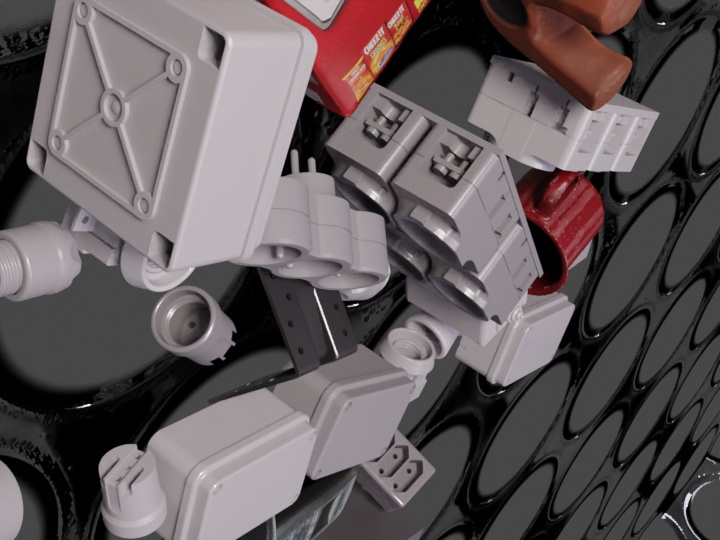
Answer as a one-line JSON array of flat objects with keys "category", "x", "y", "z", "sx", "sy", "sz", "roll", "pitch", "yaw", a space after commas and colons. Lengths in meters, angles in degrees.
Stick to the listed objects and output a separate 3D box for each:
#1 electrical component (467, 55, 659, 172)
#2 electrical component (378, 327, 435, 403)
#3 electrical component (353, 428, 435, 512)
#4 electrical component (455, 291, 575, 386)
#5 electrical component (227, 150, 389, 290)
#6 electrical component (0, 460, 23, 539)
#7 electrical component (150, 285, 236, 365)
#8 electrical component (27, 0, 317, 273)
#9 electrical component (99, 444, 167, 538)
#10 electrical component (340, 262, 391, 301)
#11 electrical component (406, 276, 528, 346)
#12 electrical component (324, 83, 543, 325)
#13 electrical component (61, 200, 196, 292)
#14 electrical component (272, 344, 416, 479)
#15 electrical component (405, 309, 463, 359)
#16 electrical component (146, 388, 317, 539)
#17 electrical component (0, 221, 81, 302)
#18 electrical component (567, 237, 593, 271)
[{"category": "electrical component", "x": 0.161, "y": -0.117, "z": 0.848, "sx": 0.150, "sy": 0.089, "sz": 0.061, "roll": -7, "pitch": 125, "yaw": -57}, {"category": "electrical component", "x": 0.033, "y": 0.082, "z": 0.894, "sx": 0.066, "sy": 0.048, "sz": 0.055, "roll": -23, "pitch": 145, "yaw": -48}, {"category": "electrical component", "x": 0.017, "y": 0.175, "z": 0.953, "sx": 0.047, "sy": 0.065, "sz": 0.076, "roll": -43, "pitch": 178, "yaw": -26}, {"category": "electrical component", "x": 0.155, "y": 0.060, "z": 1.059, "sx": 0.113, "sy": 0.057, "sz": 0.078, "roll": -17, "pitch": 132, "yaw": -52}, {"category": "electrical component", "x": -0.032, "y": -0.036, "z": 0.653, "sx": 0.138, "sy": 0.052, "sz": 0.073, "roll": 19, "pitch": 63, "yaw": -56}, {"category": "electrical component", "x": -0.202, "y": 0.121, "z": 0.534, "sx": 0.047, "sy": 0.055, "sz": 0.055, "roll": -12, "pitch": 129, "yaw": -59}, {"category": "electrical component", "x": -0.097, "y": 0.034, "z": 0.635, "sx": 0.040, "sy": 0.040, "sz": 0.046, "roll": -54, "pitch": 159, "yaw": -8}, {"category": "electrical component", "x": -0.085, "y": -0.071, "z": 0.466, "sx": 0.056, "sy": 0.109, "sz": 0.108, "roll": -14, "pitch": 130, "yaw": -50}, {"category": "electrical component", "x": -0.142, "y": 0.136, "z": 0.667, "sx": 0.040, "sy": 0.040, "sz": 0.046, "roll": -35, "pitch": 140, "yaw": -37}, {"category": "electrical component", "x": 0.000, "y": 0.000, "z": 0.755, "sx": 0.062, "sy": 0.043, "sz": 0.043, "roll": 4, "pitch": 115, "yaw": -61}, {"category": "electrical component", "x": 0.091, "y": 0.009, "z": 0.855, "sx": 0.062, "sy": 0.096, "sz": 0.061, "roll": -42, "pitch": 148, "yaw": -29}, {"category": "electrical component", "x": 0.053, "y": -0.036, "z": 0.736, "sx": 0.060, "sy": 0.105, "sz": 0.186, "roll": -53, "pitch": 153, "yaw": -10}, {"category": "electrical component", "x": -0.111, "y": -0.020, "z": 0.535, "sx": 0.066, "sy": 0.055, "sz": 0.048, "roll": -2, "pitch": 120, "yaw": -59}, {"category": "electrical component", "x": -0.016, "y": 0.107, "z": 0.825, "sx": 0.113, "sy": 0.057, "sz": 0.078, "roll": -4, "pitch": 122, "yaw": -58}, {"category": "electrical component", "x": 0.072, "y": 0.042, "z": 0.917, "sx": 0.055, "sy": 0.045, "sz": 0.045, "roll": -41, "pitch": 149, "yaw": -30}, {"category": "electrical component", "x": -0.089, "y": 0.137, "z": 0.734, "sx": 0.113, "sy": 0.057, "sz": 0.078, "roll": -22, "pitch": 136, "yaw": -49}, {"category": "electrical component", "x": -0.161, "y": -0.002, "z": 0.494, "sx": 0.061, "sy": 0.035, "sz": 0.035, "roll": -19, "pitch": 134, "yaw": -48}, {"category": "electrical component", "x": 0.184, "y": -0.037, "z": 1.016, "sx": 0.083, "sy": 0.047, "sz": 0.075, "roll": -30, "pitch": 142, "yaw": -41}]
